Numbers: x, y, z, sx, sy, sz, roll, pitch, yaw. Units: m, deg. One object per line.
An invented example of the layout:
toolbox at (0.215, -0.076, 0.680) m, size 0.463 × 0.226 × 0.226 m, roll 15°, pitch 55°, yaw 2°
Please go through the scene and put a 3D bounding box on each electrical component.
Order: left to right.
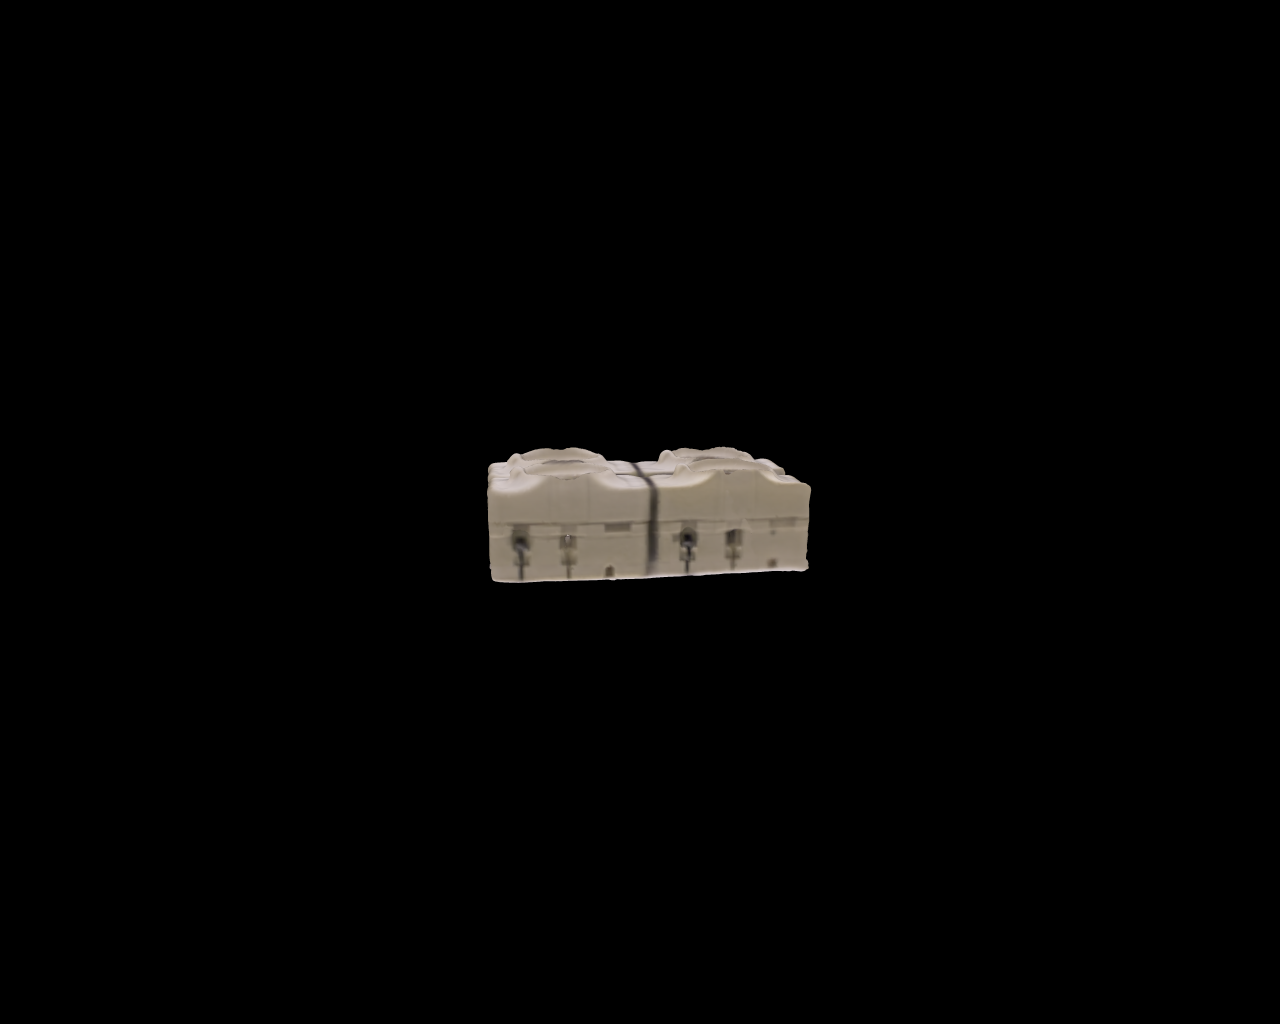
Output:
electrical component at (0.001, -0.003, 0.650) m, size 0.186 × 0.060 × 0.105 m, roll -1°, pitch 12°, yaw -7°
